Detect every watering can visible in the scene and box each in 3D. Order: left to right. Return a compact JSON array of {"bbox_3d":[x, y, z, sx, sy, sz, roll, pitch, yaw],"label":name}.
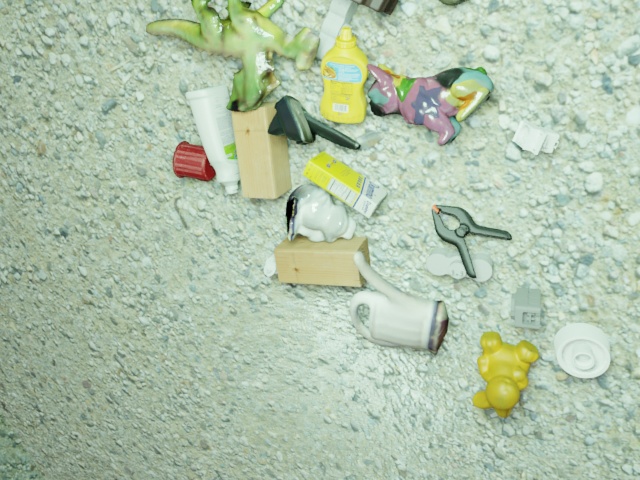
[{"bbox_3d":[0.171,0.152,1.135,0.224,0.106,0.339,9,142,14],"label":"watering can"}]

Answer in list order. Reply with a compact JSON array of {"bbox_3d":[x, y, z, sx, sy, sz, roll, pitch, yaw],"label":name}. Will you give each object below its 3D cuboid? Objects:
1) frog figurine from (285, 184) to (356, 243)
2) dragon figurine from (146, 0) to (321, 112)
[{"bbox_3d":[0.004,-0.060,1.187,0.159,0.124,0.136,1,107,-16],"label":"frog figurine"},{"bbox_3d":[-0.183,-0.389,1.077,0.409,0.123,0.242,-7,92,25],"label":"dragon figurine"}]
